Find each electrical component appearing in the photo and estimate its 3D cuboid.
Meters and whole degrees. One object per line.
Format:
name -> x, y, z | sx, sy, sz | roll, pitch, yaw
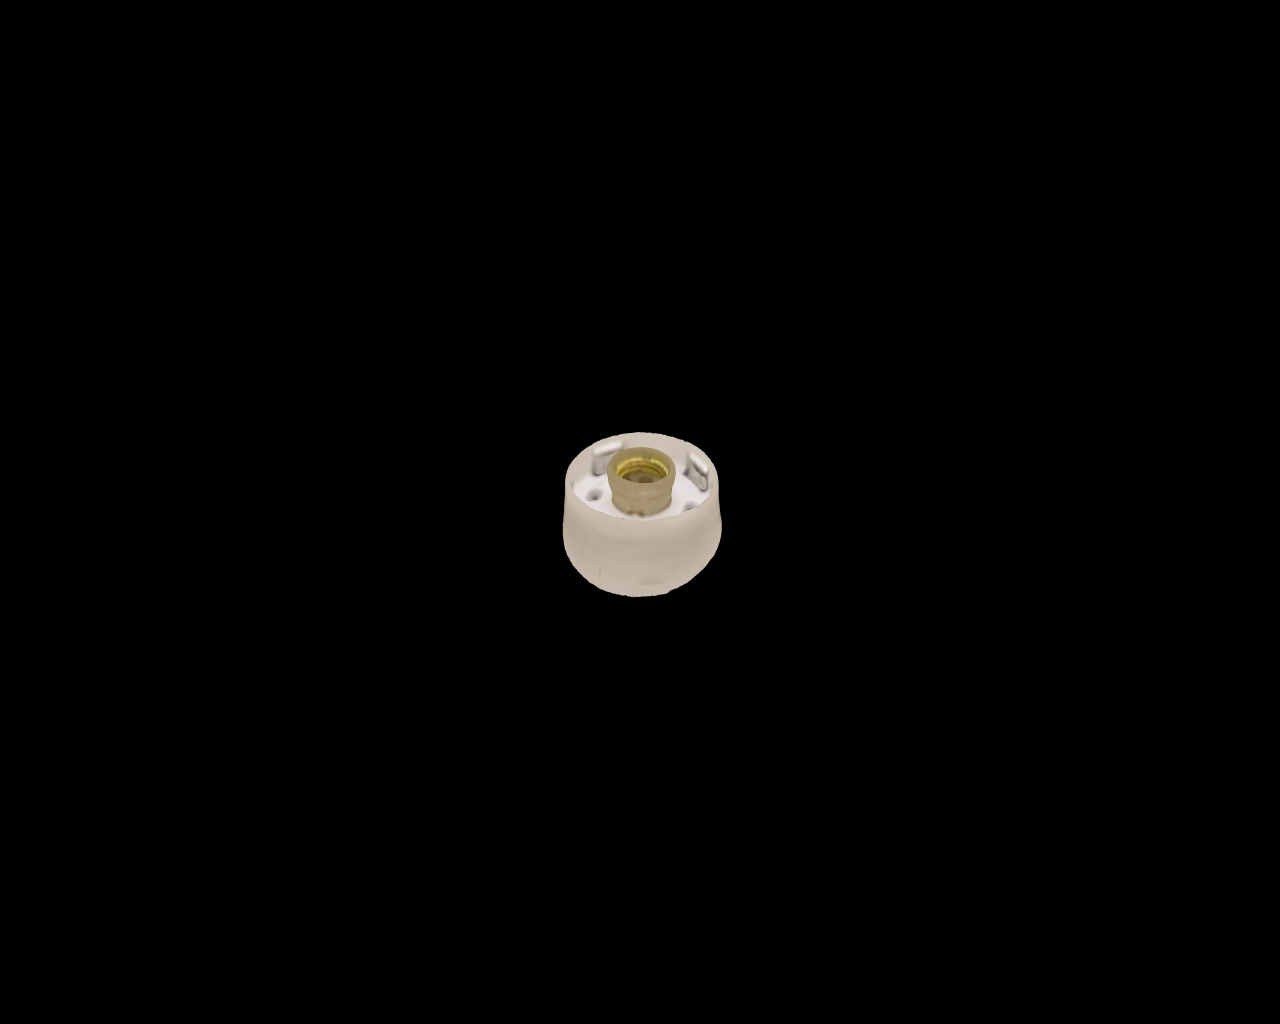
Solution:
electrical component -> 0.001, -0.003, 0.650 | 0.099, 0.064, 0.099 | 0, 38, 0
